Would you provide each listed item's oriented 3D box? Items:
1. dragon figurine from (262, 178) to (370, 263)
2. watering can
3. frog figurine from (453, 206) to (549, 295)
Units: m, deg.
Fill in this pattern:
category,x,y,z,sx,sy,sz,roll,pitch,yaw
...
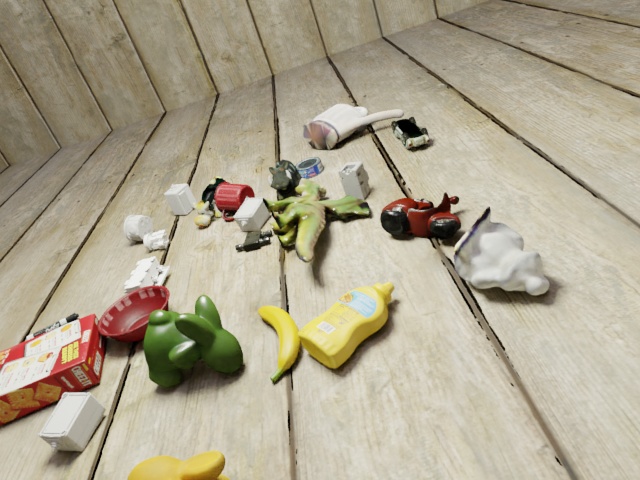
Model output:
category,x,y,z,sx,sy,sz,roll,pitch,yaw
dragon figurine,0.004,-0.062,1.227,0.244,0.120,0.417,-19,30,-14
watering can,0.087,-0.386,1.706,0.349,0.102,0.228,12,43,44
frog figurine,0.317,0.040,0.890,0.161,0.120,0.139,39,46,17
